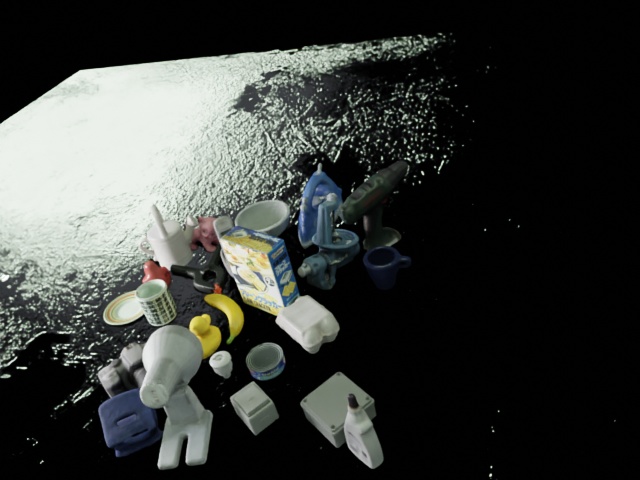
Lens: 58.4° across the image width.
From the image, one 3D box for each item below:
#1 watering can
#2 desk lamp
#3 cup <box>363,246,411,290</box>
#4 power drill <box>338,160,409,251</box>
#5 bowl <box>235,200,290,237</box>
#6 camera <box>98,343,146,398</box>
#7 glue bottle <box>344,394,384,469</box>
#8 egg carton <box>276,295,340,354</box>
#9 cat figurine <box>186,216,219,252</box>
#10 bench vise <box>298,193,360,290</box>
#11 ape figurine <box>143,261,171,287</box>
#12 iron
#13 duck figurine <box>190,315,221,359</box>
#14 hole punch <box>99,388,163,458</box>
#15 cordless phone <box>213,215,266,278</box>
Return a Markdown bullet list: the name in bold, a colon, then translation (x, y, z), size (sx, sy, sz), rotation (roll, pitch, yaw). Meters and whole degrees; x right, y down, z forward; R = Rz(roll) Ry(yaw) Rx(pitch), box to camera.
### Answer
- **watering can**: translation (-0.440, -0.020, 1.659), size (0.173, 0.194, 0.100), rotation (-34, 40, -26)
- **desk lamp**: translation (-0.289, 0.308, 1.146), size (0.118, 0.214, 0.203), rotation (-11, 36, 3)
- **cup**: translation (0.171, 0.075, 1.414), size (0.117, 0.095, 0.092), rotation (-1, 38, 17)
- **power drill**: translation (0.157, -0.080, 1.533), size (0.230, 0.209, 0.075), rotation (-32, 39, -24)
- **bowl**: translation (-0.164, -0.045, 1.706), size (0.167, 0.075, 0.167), rotation (-9, 36, 7)
- **camera**: translation (-0.407, 0.306, 1.286), size (0.143, 0.101, 0.136), rotation (-34, 40, -26)
- **glue bottle**: translation (0.071, 0.334, 1.027), size (0.037, 0.173, 0.077), rotation (-33, 40, -25)
- **egg carton**: translation (-0.028, 0.195, 1.338), size (0.107, 0.069, 0.149), rotation (-32, 40, -24)
- **cat figurine**: translation (-0.344, -0.029, 1.706), size (0.127, 0.118, 0.067), rotation (5, 40, 25)
- **bench vise**: translation (0.024, 0.006, 1.449), size (0.121, 0.220, 0.208), rotation (4, 39, 23)
- **ape figurine**: translation (-0.460, 0.095, 1.597), size (0.078, 0.092, 0.076), rotation (-24, 37, -14)
- **iron**: translation (-0.018, -0.108, 1.686), size (0.118, 0.142, 0.258), rotation (1, 38, 20)
- **duck figurine**: translation (-0.285, 0.226, 1.367), size (0.077, 0.086, 0.105), rotation (2, 38, 21)
- **hole punch**: translation (-0.393, 0.378, 1.191), size (0.109, 0.091, 0.100), rotation (-22, 36, -12)
- **cordless phone**: translation (-0.206, 0.004, 1.558), size (0.148, 0.185, 0.093), rotation (-26, 37, -17)
